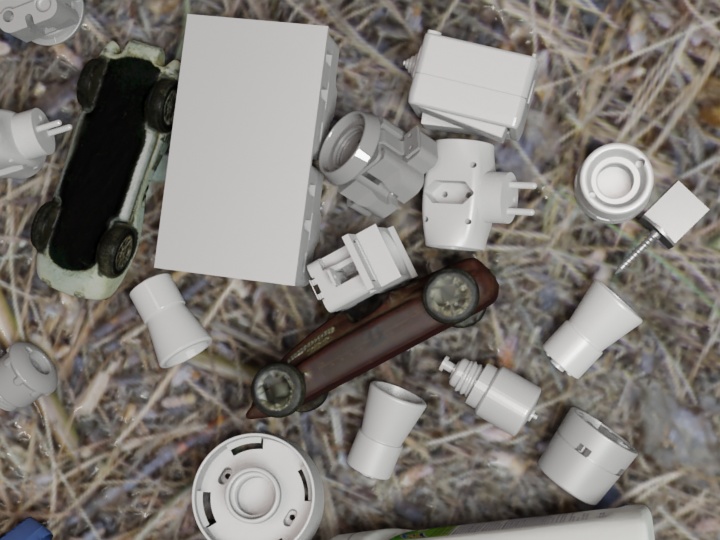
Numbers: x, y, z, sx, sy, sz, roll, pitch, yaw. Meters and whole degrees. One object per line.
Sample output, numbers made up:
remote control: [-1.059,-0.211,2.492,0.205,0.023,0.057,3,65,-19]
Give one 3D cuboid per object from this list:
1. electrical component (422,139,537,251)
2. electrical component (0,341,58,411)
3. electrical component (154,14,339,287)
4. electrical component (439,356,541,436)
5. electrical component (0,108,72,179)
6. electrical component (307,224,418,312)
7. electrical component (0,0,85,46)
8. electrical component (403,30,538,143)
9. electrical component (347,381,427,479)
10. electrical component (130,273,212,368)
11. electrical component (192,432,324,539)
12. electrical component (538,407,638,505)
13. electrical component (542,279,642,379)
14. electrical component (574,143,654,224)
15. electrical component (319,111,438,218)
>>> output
electrical component: [0.088,-0.052,0.773,0.079,0.043,0.077,5,88,27]
electrical component: [-0.271,0.089,0.835,0.062,0.048,0.048,-36,83,14]
electrical component: [-0.081,-0.086,0.800,0.105,0.060,0.186,7,89,10]
electrical component: [0.093,0.087,0.774,0.078,0.040,0.040,30,93,10]
electrical component: [-0.261,-0.101,0.823,0.079,0.077,0.043,-15,85,8]
electrical component: [0.000,0.000,0.774,0.064,0.081,0.042,-27,81,17]
electrical component: [-0.250,-0.207,0.835,0.078,0.057,0.058,-18,85,9]
electrical component: [0.075,-0.129,0.774,0.096,0.062,0.061,15,90,10]
electrical component: [0.017,0.119,0.786,0.044,0.044,0.065,23,96,10]
electrical component: [-0.147,0.036,0.817,0.044,0.044,0.065,-32,78,7]
electrical component: [-0.077,0.170,0.801,0.099,0.064,0.099,-1,76,2]
electrical component: [0.158,0.131,0.755,0.055,0.055,0.047,35,97,9]
electrical component: [0.162,0.045,0.765,0.044,0.044,0.065,43,100,9]
electrical component: [0.180,-0.062,0.761,0.055,0.047,0.055,0,88,10]
electrical component: [0.008,-0.078,0.772,0.078,0.057,0.058,-36,39,34]
